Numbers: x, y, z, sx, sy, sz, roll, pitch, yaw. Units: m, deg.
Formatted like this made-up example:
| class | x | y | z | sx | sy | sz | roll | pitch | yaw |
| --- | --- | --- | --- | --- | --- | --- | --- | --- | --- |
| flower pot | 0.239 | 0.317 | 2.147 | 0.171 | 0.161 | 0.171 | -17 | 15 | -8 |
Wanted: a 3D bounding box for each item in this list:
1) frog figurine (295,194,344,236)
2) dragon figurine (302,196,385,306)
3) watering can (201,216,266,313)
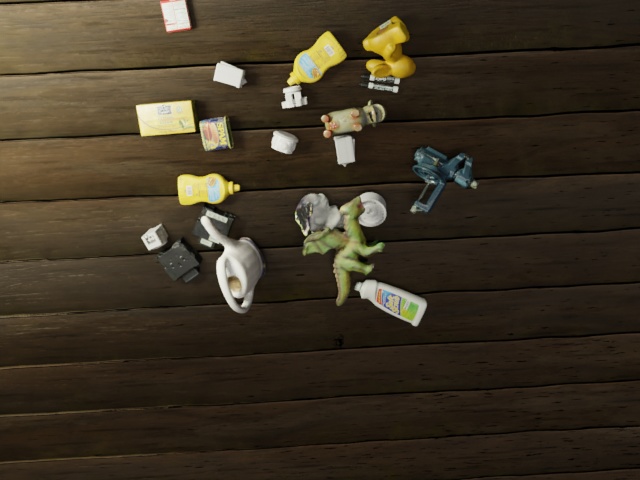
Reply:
| class | x | y | z | sx | sy | sz | roll | pitch | yaw |
| --- | --- | --- | --- | --- | --- | --- | --- | --- | --- |
| frog figurine | 0.005 | -0.085 | 1.680 | 0.160 | 0.123 | 0.136 | -7 | 101 | -37 |
| dragon figurine | 0.058 | 0.041 | 1.671 | 0.242 | 0.125 | 0.403 | 22 | 116 | -14 |
| watering can | -0.269 | 0.057 | 1.636 | 0.103 | 0.228 | 0.343 | -9 | 107 | 20 |
